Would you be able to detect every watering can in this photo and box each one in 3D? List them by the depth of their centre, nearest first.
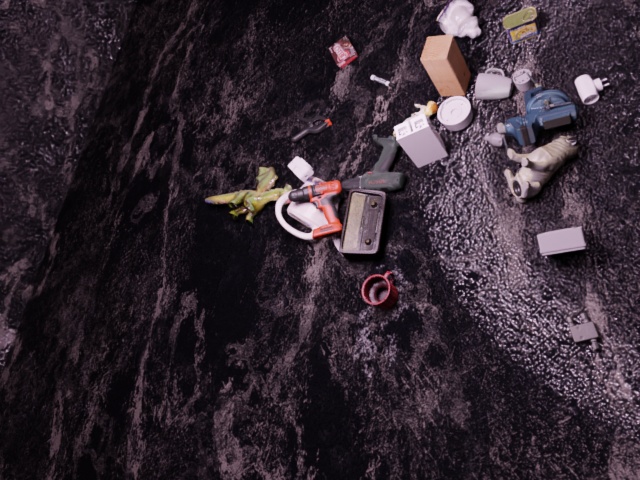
[{"bbox_3d":[0.005,-0.090,1.793,0.350,0.102,0.226,29,82,24],"label":"watering can"}]

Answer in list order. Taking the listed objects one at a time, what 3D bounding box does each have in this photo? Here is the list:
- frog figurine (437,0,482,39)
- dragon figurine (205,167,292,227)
[{"bbox_3d":[0.504,-0.773,1.821,0.160,0.121,0.138,36,80,3],"label":"frog figurine"},{"bbox_3d":[-0.263,-0.192,2.028,0.413,0.119,0.246,21,63,36],"label":"dragon figurine"}]
